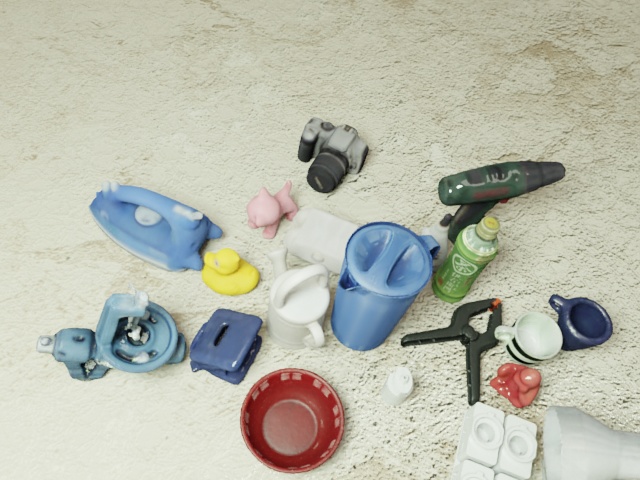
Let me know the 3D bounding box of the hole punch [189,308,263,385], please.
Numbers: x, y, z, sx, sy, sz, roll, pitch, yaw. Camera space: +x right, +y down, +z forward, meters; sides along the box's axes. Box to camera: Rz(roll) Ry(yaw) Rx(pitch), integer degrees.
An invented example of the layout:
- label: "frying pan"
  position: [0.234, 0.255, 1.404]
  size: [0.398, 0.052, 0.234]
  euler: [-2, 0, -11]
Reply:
- label: "hole punch"
  position: [-0.155, 0.168, 0.935]
  size: [0.101, 0.091, 0.109]
  euler: [23, 57, 6]

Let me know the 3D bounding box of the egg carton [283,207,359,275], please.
- label: "egg carton"
  position: [0.010, 0.004, 1.081]
  size: [0.150, 0.069, 0.107]
  euler: [22, 57, 5]

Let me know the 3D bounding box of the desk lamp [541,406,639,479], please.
- label: "desk lamp"
  position: [0.408, 0.331, 0.850]
  size: [0.203, 0.213, 0.118]
  euler: [10, 56, -3]

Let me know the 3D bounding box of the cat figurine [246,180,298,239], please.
- label: "cat figurine"
  position: [-0.093, -0.063, 1.079]
  size: [0.067, 0.118, 0.128]
  euler: [35, 59, 14]

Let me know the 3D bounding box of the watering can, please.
- label: "watering can"
  position: [-0.040, 0.092, 0.941]
  size: [0.172, 0.194, 0.101]
  euler: [39, 60, 16]

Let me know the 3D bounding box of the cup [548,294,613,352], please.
- label: "cup"
  position: [0.454, 0.156, 1.042]
  size: [0.117, 0.095, 0.092]
  euler: [39, 60, 16]

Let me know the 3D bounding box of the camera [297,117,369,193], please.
- label: "camera"
  position: [0.014, -0.175, 1.179]
  size: [0.143, 0.101, 0.137]
  euler: [26, 57, 8]

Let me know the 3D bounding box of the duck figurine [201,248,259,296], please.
- label: "duck figurine"
  position: [-0.158, 0.049, 1.014]
  size: [0.104, 0.086, 0.077]
  euler: [13, 56, -1]

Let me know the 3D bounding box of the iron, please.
- label: "iron"
  position: [-0.309, -0.047, 1.018]
  size: [0.258, 0.141, 0.119]
  euler: [21, 57, 5]

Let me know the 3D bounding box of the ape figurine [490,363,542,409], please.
- label: "ape figurine"
  position: [0.342, 0.241, 0.970]
  size: [0.076, 0.092, 0.078]
  euler: [1, 57, -9]

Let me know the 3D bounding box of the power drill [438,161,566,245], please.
- label: "power drill"
  position: [0.326, -0.074, 1.101]
  size: [0.230, 0.208, 0.075]
  euler: [-5, 58, -12]

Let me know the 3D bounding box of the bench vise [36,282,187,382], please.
- label: "bench vise"
  position: [-0.308, 0.147, 0.845]
  size: [0.208, 0.220, 0.121]
  euler: [-19, 62, -20]

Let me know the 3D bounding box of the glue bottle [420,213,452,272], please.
- label: "glue bottle"
  position: [0.208, 0.003, 1.053]
  size: [0.078, 0.173, 0.037]
  euler: [1, 57, -8]
